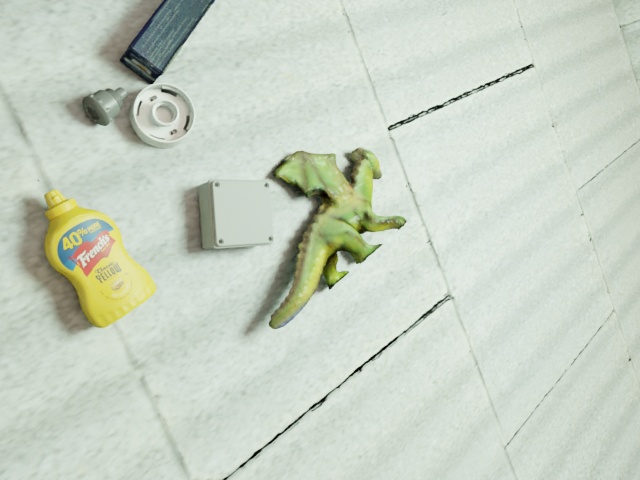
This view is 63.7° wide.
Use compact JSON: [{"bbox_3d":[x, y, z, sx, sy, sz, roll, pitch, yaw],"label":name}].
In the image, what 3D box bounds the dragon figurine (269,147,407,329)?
[{"bbox_3d":[0.003,-0.047,0.939,0.416,0.120,0.243,-35,87,-36],"label":"dragon figurine"}]
